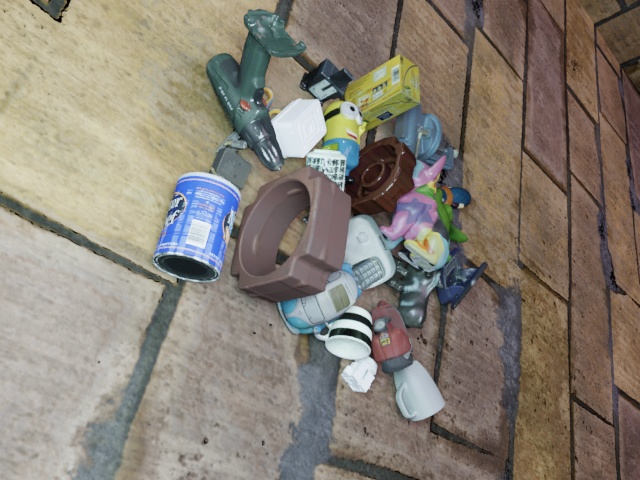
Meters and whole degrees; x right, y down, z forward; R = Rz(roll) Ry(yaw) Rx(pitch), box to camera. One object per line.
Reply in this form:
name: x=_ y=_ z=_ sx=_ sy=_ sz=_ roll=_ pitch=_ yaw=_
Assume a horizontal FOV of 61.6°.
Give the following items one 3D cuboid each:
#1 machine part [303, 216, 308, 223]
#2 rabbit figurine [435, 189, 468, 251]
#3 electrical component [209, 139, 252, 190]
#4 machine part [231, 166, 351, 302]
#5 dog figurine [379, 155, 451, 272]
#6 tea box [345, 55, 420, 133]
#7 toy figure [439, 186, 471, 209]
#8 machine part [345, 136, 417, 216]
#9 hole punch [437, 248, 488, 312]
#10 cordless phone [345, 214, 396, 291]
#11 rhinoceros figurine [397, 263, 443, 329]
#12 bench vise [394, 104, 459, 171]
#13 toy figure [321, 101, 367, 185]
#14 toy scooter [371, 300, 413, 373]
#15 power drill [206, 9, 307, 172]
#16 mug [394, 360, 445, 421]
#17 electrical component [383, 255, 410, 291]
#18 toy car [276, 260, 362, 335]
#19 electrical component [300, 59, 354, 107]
machine part: x=-0.002 y=-0.003 z=1.027 sx=0.039 sy=0.084 sz=0.139 roll=82 pitch=26 yaw=-66
rabbit figurine: x=0.278 y=-0.046 z=1.267 sx=0.159 sy=0.121 sz=0.170 roll=53 pitch=25 yaw=6
electrical component: x=-0.155 y=-0.123 z=0.925 sx=0.078 sy=0.045 sz=0.102 roll=39 pitch=64 yaw=-32
machine part: x=-0.047 y=-0.005 z=0.886 sx=0.087 sy=0.201 sz=0.201 roll=31 pitch=57 yaw=-36
dog figurine: x=0.220 y=-0.065 z=1.118 sx=0.192 sy=0.108 sz=0.219 roll=31 pitch=79 yaw=14
tea box: x=0.134 y=-0.318 z=1.184 sx=0.068 sy=0.170 sz=0.098 roll=17 pitch=67 yaw=-38
toy figure: x=0.329 y=-0.108 z=1.382 sx=0.154 sy=0.064 sz=0.057 roll=-2 pitch=116 yaw=-40
machine part: x=0.118 y=-0.129 z=1.111 sx=0.056 sy=0.179 sz=0.179 roll=37 pitch=54 yaw=-34
hole punch: x=0.328 y=0.093 z=1.294 sx=0.092 sy=0.115 sz=0.142 roll=32 pitch=39 yaw=13
cordless phone: x=0.047 y=0.046 z=1.054 sx=0.184 sy=0.089 sz=0.146 roll=-32 pitch=100 yaw=-30
rhinoceros figurine: x=0.211 y=0.099 z=1.165 sx=0.073 sy=0.112 sz=0.190 roll=34 pitch=63 yaw=-29
bench vise: x=0.252 y=-0.210 z=1.302 sx=0.240 sy=0.129 sz=0.223 roll=9 pitch=73 yaw=-37
toy figure: x=0.041 y=-0.205 z=1.123 sx=0.082 sy=0.089 sz=0.180 roll=32 pitch=62 yaw=-67
toy scooter: x=0.138 y=0.187 z=1.069 sx=0.184 sy=0.075 sz=0.135 roll=16 pitch=54 yaw=-75
power drill: x=-0.097 y=-0.257 z=0.902 sx=0.086 sy=0.207 sz=0.232 roll=-25 pitch=71 yaw=-33
mug: x=0.190 y=0.310 z=1.105 sx=0.109 sy=0.081 sz=0.107 roll=-18 pitch=78 yaw=-41
electrical component: x=0.150 y=0.067 z=1.149 sx=0.021 sy=0.094 sz=0.063 roll=11 pitch=107 yaw=-43
toy car: x=0.011 y=0.103 z=0.951 sx=0.162 sy=0.103 sz=0.109 roll=-24 pitch=101 yaw=-19
electrical component: x=0.022 y=-0.334 z=1.118 sx=0.074 sy=0.119 sz=0.048 roll=35 pitch=55 yaw=-28
